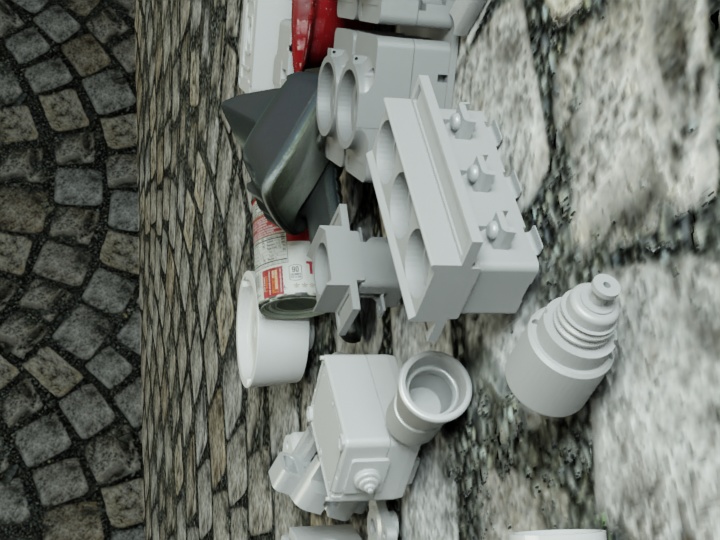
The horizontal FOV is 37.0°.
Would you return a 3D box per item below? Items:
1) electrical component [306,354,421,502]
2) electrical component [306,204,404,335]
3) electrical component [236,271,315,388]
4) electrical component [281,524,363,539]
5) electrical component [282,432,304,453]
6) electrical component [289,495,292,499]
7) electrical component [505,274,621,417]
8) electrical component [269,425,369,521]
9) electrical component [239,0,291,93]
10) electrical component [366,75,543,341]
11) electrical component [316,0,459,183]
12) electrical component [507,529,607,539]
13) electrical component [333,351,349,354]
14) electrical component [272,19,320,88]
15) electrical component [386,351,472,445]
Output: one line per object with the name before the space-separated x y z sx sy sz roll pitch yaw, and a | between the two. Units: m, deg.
electrical component | 0.006 0.109 0.718 0.096 0.061 0.061 -107 25 -47
electrical component | 0.000 0.000 0.740 0.042 0.064 0.081 121 146 -57
electrical component | -0.076 0.055 0.996 0.108 0.060 0.108 -179 90 -73
electrical component | -0.021 0.229 0.800 0.096 0.062 0.061 -176 87 -73
electrical component | -0.030 0.149 0.847 0.045 0.055 0.045 -179 90 -73
electrical component | -0.044 0.170 0.915 0.062 0.043 0.043 -119 34 -60
electrical component | 0.092 0.031 0.469 0.078 0.040 0.040 110 155 -47
electrical component | -0.018 0.141 0.786 0.057 0.078 0.058 -60 26 19
electrical component | -0.079 -0.223 1.030 0.078 0.057 0.113 -131 45 -66
electrical component | 0.049 -0.034 0.578 0.078 0.063 0.121 109 155 -47
electrical component | 0.018 -0.156 0.696 0.105 0.060 0.186 -136 49 -68
electrical component | 0.089 0.155 0.468 0.043 0.043 0.081 146 124 -70
electrical component | -0.011 0.080 0.823 0.061 0.035 0.035 -124 39 -65
electrical component | -0.044 -0.167 0.922 0.056 0.050 0.089 -135 49 -68
electrical component | 0.038 0.081 0.650 0.065 0.044 0.044 112 154 -61
